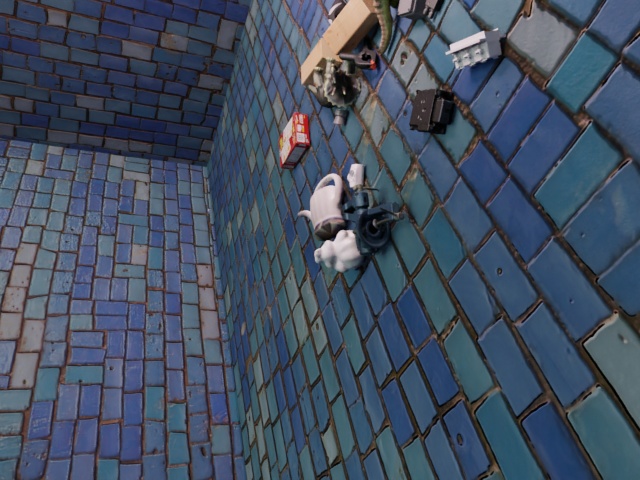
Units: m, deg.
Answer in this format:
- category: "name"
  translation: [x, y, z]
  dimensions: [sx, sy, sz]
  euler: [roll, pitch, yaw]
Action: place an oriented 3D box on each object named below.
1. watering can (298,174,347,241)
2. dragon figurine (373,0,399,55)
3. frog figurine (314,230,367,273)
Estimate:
- category: "watering can"
  translation: [0.006, -0.096, 1.899]
  dimensions: [0.341, 0.104, 0.229]
  euler: [132, 137, -52]
- category: "dragon figurine"
  translation: [0.168, -0.792, 1.554]
  dimensions: [0.124, 0.242, 0.405]
  euler: [39, 118, 57]
- category: "frog figurine"
  translation: [0.067, 0.034, 1.661]
  dimensions: [0.123, 0.159, 0.137]
  euler: [-164, 81, -65]
